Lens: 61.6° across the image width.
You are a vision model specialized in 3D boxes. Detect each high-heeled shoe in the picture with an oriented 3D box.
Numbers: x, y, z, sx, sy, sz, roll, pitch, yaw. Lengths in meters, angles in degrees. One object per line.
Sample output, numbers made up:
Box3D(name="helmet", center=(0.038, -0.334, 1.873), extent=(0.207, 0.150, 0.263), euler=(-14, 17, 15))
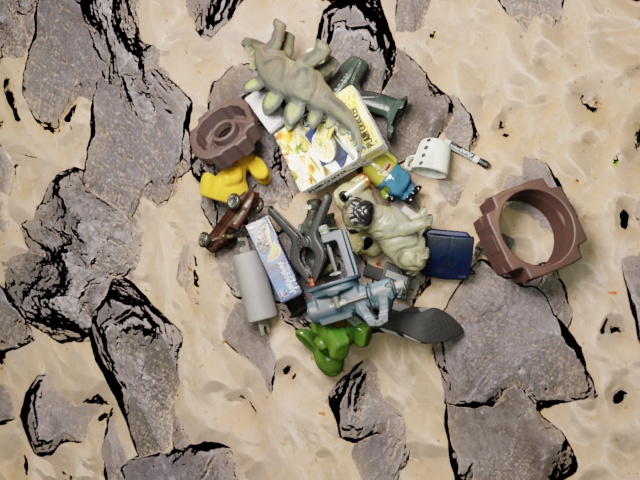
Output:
Box3D(name="high-heeled shoe", center=(0.199, 0.189, 1.264), extent=(0.249, 0.145, 0.086), euler=(17, 80, -19))

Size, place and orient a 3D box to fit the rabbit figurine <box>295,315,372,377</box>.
Box3D(name="rabbit figurine", center=(0.018, 0.242, 1.243), extent=(0.159, 0.121, 0.170), euler=(32, 129, 26))

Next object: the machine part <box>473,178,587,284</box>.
Box3D(name="machine part", center=(0.458, -0.018, 1.181), extent=(0.201, 0.087, 0.201), euler=(-20, 80, -11))

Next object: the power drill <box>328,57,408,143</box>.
Box3D(name="power drill", center=(0.092, -0.306, 1.286), extent=(0.207, 0.086, 0.232), euler=(26, 91, 16))

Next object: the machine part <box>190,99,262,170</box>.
Box3D(name="machine part", center=(-0.218, -0.245, 1.251), extent=(0.179, 0.056, 0.179), euler=(-12, 54, 18))

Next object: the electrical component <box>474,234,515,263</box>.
Box3D(name="electrical component", center=(0.404, 0.024, 1.238), extent=(0.102, 0.045, 0.078), euler=(20, 63, 6))

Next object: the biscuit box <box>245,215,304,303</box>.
Box3D(name="biscuit box", center=(-0.105, 0.046, 1.257), extent=(0.059, 0.063, 0.202), euler=(-26, 88, -1))

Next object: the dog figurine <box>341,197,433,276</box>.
Box3D(name="dog figurine", center=(0.139, -0.005, 1.182), extent=(0.191, 0.121, 0.172), euler=(3, 97, 0))

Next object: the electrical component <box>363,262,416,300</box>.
Box3D(name="electrical component", center=(0.161, 0.088, 1.269), extent=(0.119, 0.048, 0.074), euler=(24, 91, 7))

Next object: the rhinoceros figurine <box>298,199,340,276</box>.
Box3D(name="rhinoceros figurine", center=(-0.003, -0.004, 1.289), extent=(0.112, 0.073, 0.190), euler=(0, 90, 20))

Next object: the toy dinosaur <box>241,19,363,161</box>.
Box3D(name="toy dinosaur", center=(-0.044, -0.342, 1.189), extent=(0.472, 0.105, 0.198), euler=(39, 99, 31))

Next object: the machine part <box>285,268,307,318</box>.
Box3D(name="machine part", center=(-0.070, 0.119, 1.306), extent=(0.084, 0.039, 0.139), euler=(-19, 84, -2))

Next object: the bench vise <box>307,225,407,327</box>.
Box3D(name="bench vise", center=(0.062, 0.075, 1.150), extent=(0.224, 0.129, 0.240), euler=(-20, 82, 22))

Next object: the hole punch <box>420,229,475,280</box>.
Box3D(name="hole punch", center=(0.292, 0.034, 1.232), extent=(0.142, 0.092, 0.115), euler=(4, 92, 5))

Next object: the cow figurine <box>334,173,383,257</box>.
Box3D(name="cow figurine", center=(0.094, -0.044, 1.246), extent=(0.127, 0.085, 0.194), euler=(-27, 109, 5))

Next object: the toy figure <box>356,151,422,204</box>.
Box3D(name="toy figure", center=(0.150, -0.153, 1.263), extent=(0.180, 0.089, 0.082), euler=(40, 54, -1))

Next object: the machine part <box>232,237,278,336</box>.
Box3D(name="machine part", center=(-0.158, 0.111, 1.302), extent=(0.079, 0.079, 0.243), euler=(-15, 85, 8))

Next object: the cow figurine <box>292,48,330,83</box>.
Box3D(name="cow figurine", center=(-0.057, -0.386, 1.300), extent=(0.167, 0.068, 0.098), euler=(-18, 75, 21))

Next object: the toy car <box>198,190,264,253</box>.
Box3D(name="toy car", center=(-0.209, -0.039, 1.276), extent=(0.202, 0.089, 0.053), euler=(-45, 55, 28))

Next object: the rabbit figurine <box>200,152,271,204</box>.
Box3D(name="rabbit figurine", center=(-0.201, -0.169, 1.298), extent=(0.162, 0.122, 0.173), euler=(11, 85, 4))
